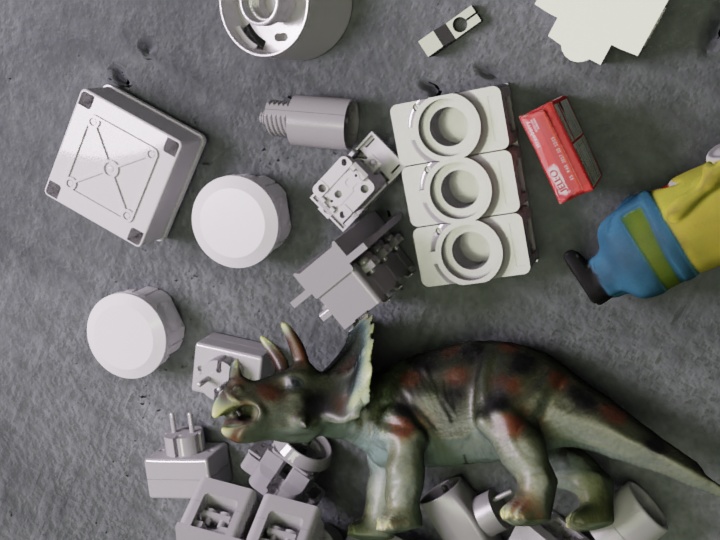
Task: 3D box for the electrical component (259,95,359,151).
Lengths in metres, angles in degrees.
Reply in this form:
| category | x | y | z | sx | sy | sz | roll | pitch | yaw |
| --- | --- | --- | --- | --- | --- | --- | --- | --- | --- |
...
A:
| category | x | y | z | sx | sy | sz | roll | pitch | yaw |
| --- | --- | --- | --- | --- | --- | --- | --- | --- | --- |
| electrical component | -0.046 | -0.126 | 0.909 | 0.081 | 0.043 | 0.043 | 7 | 104 | 16 |

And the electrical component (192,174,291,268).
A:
| category | x | y | z | sx | sy | sz | roll | pitch | yaw |
| --- | --- | --- | --- | --- | --- | --- | --- | --- | --- |
| electrical component | -0.102 | -0.045 | 0.940 | 0.080 | 0.051 | 0.080 | 4 | 103 | 17 |

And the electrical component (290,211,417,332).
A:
| category | x | y | z | sx | sy | sz | roll | pitch | yaw |
| --- | --- | --- | --- | --- | --- | --- | --- | --- | --- |
| electrical component | 0.000 | 0.000 | 0.881 | 0.079 | 0.121 | 0.063 | -39 | 91 | 21 |

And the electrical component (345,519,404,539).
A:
| category | x | y | z | sx | sy | sz | roll | pitch | yaw |
| --- | --- | --- | --- | --- | --- | --- | --- | --- | --- |
| electrical component | 0.026 | 0.290 | 0.953 | 0.109 | 0.056 | 0.108 | 23 | 132 | 11 |

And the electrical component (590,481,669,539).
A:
| category | x | y | z | sx | sy | sz | roll | pitch | yaw |
| --- | --- | --- | --- | --- | --- | --- | --- | --- | --- |
| electrical component | 0.222 | 0.209 | 0.894 | 0.047 | 0.055 | 0.055 | -43 | 87 | 17 |

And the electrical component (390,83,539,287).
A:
| category | x | y | z | sx | sy | sz | roll | pitch | yaw |
| --- | --- | --- | --- | --- | --- | --- | --- | --- | --- |
| electrical component | 0.085 | -0.068 | 0.871 | 0.089 | 0.062 | 0.150 | -8 | 99 | 19 |

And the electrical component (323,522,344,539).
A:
| category | x | y | z | sx | sy | sz | roll | pitch | yaw |
| --- | --- | --- | --- | --- | --- | --- | --- | --- | --- |
| electrical component | -0.087 | 0.245 | 0.981 | 0.138 | 0.074 | 0.052 | 14 | 84 | 14 |

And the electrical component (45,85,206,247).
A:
| category | x | y | z | sx | sy | sz | roll | pitch | yaw |
| --- | --- | --- | --- | --- | --- | --- | --- | --- | --- |
| electrical component | -0.209 | -0.093 | 0.960 | 0.109 | 0.056 | 0.108 | 29 | 109 | 9 |

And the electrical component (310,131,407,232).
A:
| category | x | y | z | sx | sy | sz | roll | pitch | yaw |
| --- | --- | --- | --- | --- | --- | --- | --- | --- | --- |
| electrical component | -0.005 | -0.072 | 0.898 | 0.042 | 0.064 | 0.081 | 45 | 110 | 2 |

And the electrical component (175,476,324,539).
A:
| category | x | y | z | sx | sy | sz | roll | pitch | yaw |
| --- | --- | --- | --- | --- | --- | --- | --- | --- | --- |
| electrical component | -0.091 | 0.260 | 0.915 | 0.105 | 0.060 | 0.186 | 13 | 133 | 9 |

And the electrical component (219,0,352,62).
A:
| category | x | y | z | sx | sy | sz | roll | pitch | yaw |
| --- | --- | --- | --- | --- | --- | --- | --- | --- | --- |
| electrical component | -0.065 | -0.223 | 0.896 | 0.099 | 0.064 | 0.099 | 7 | 105 | 30 |

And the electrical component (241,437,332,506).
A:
| category | x | y | z | sx | sy | sz | roll | pitch | yaw |
| --- | --- | --- | --- | --- | --- | --- | --- | --- | --- |
| electrical component | -0.061 | 0.174 | 0.973 | 0.078 | 0.058 | 0.057 | 35 | 112 | 8 |

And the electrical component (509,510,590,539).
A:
| category | x | y | z | sx | sy | sz | roll | pitch | yaw |
| --- | --- | --- | --- | --- | --- | --- | --- | --- | --- |
| electrical component | 0.147 | 0.314 | 0.914 | 0.105 | 0.060 | 0.186 | 36 | 112 | 36 |

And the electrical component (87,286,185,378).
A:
| category | x | y | z | sx | sy | sz | roll | pitch | yaw |
| --- | --- | --- | --- | --- | --- | --- | --- | --- | --- |
| electrical component | -0.207 | 0.056 | 0.995 | 0.080 | 0.051 | 0.080 | 4 | 103 | 17 |

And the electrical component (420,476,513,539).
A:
| category | x | y | z | sx | sy | sz | roll | pitch | yaw |
| --- | --- | --- | --- | --- | --- | --- | --- | --- | --- |
| electrical component | 0.105 | 0.216 | 0.937 | 0.079 | 0.043 | 0.077 | -32 | 91 | 21 |

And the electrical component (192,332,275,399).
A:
| category | x | y | z | sx | sy | sz | roll | pitch | yaw |
| --- | --- | --- | --- | --- | --- | --- | --- | --- | --- |
| electrical component | -0.120 | 0.093 | 0.962 | 0.066 | 0.077 | 0.047 | 11 | 105 | 15 |

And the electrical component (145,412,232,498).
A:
| category | x | y | z | sx | sy | sz | roll | pitch | yaw |
| --- | --- | --- | --- | --- | --- | --- | --- | --- | --- |
| electrical component | -0.163 | 0.170 | 1.009 | 0.066 | 0.047 | 0.076 | -3 | 101 | 18 |
